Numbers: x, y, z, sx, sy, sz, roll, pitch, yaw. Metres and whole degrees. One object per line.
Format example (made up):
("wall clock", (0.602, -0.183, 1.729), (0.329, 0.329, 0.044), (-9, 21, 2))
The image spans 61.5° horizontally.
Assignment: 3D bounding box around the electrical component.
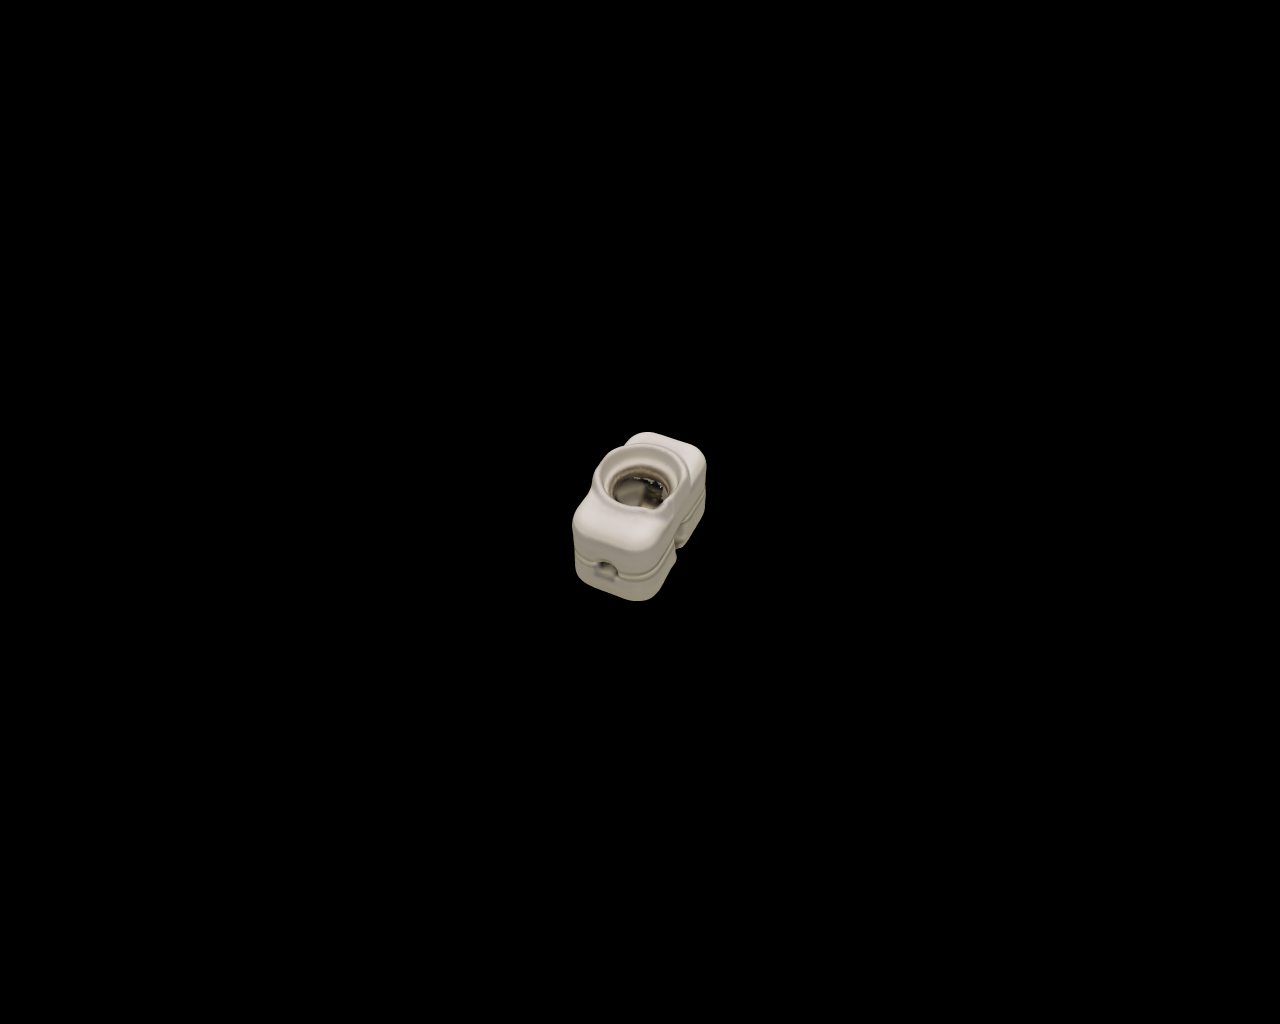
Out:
("electrical component", (0.001, -0.003, 0.650), (0.054, 0.059, 0.095), (20, 50, 17))
